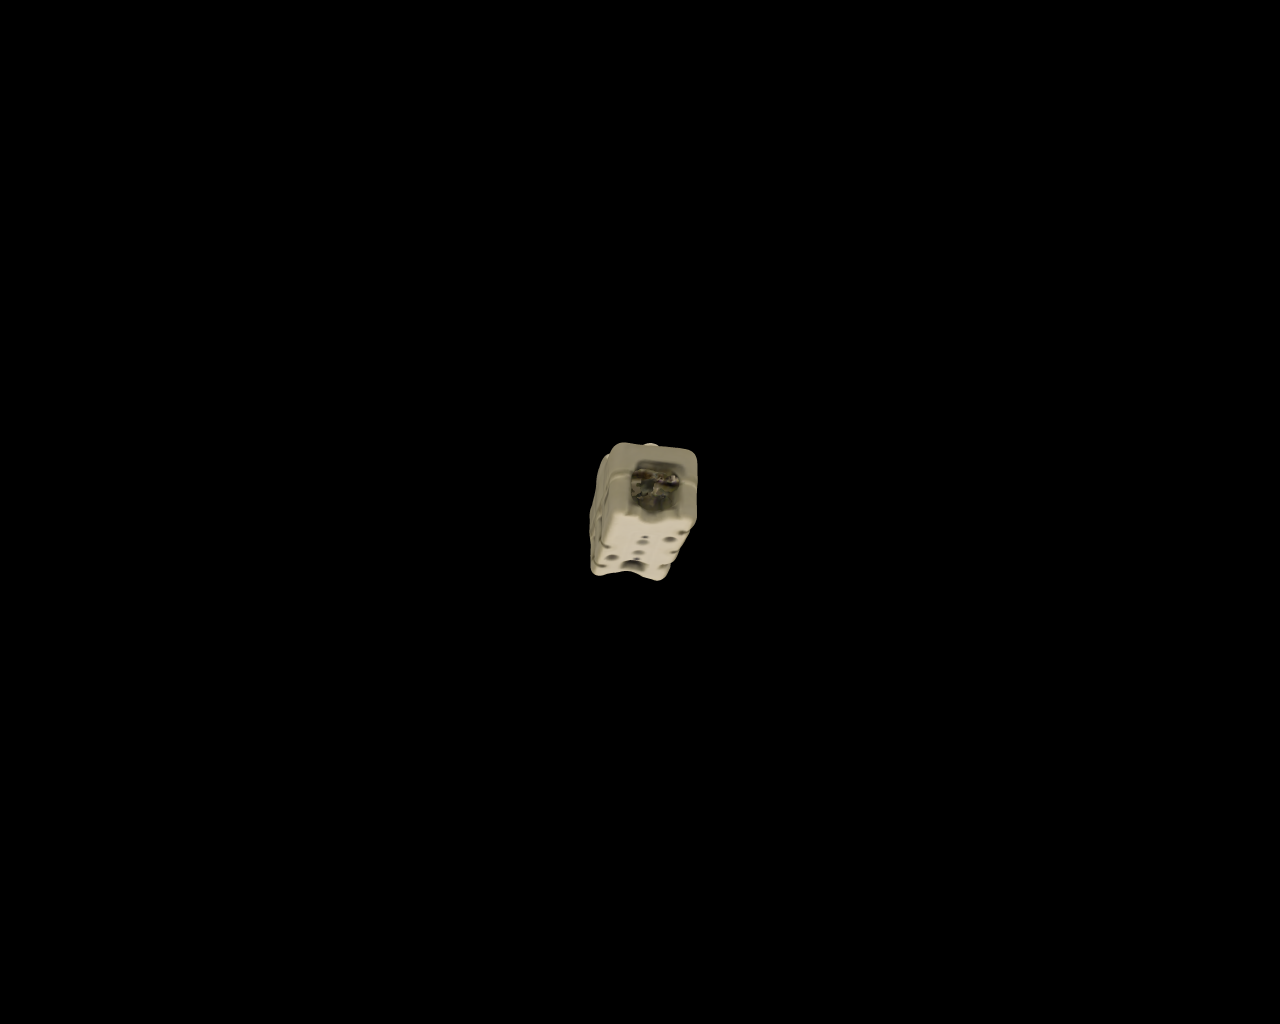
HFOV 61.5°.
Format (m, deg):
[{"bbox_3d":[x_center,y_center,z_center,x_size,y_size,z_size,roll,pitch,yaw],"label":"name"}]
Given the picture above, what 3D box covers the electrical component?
[{"bbox_3d":[0.001,-0.003,0.650,0.050,0.056,0.089,5,-28,-10],"label":"electrical component"}]
